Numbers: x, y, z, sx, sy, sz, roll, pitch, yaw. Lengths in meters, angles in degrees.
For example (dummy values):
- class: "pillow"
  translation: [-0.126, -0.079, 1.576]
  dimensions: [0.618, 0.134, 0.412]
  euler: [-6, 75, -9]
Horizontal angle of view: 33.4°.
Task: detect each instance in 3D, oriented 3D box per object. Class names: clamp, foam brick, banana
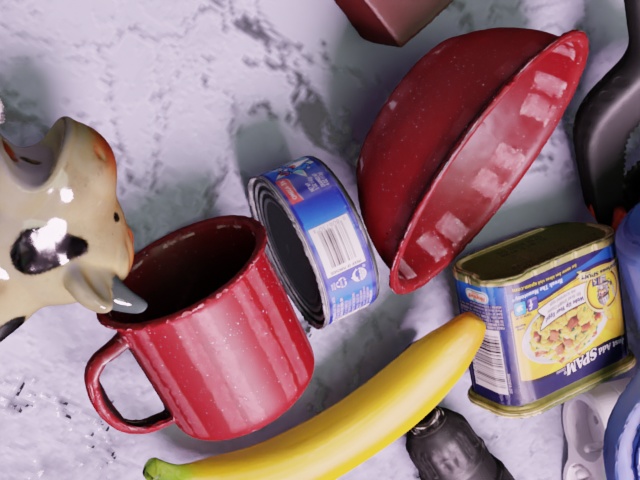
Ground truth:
- class: "clamp"
  translation: [0.207, -0.092, 0.585]
  dimensions: [0.164, 0.036, 0.210]
  euler: [0, 128, -14]
- class: "foam brick"
  translation: [0.044, -0.144, 0.548]
  dimensions: [0.078, 0.051, 0.053]
  euler: [-43, 115, -6]
- class: "banana"
  translation: [0.005, 0.103, 0.577]
  dimensions: [0.197, 0.037, 0.069]
  euler: [-25, 147, -12]

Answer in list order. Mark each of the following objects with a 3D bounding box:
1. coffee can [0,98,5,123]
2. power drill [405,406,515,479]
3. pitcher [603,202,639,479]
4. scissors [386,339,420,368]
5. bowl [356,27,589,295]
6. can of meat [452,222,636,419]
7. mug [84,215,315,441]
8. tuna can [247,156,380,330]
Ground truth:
- class: "coffee can"
  translation: [-0.213, -0.084, 0.441]
  dimensions: [0.140, 0.103, 0.103]
  euler: [-15, 108, -16]
- class: "power drill"
  translation: [0.052, 0.212, 0.637]
  dimensions: [0.187, 0.057, 0.184]
  euler: [-37, 113, -8]
- class: "pitcher"
  translation: [0.242, 0.089, 0.597]
  dimensions: [0.149, 0.145, 0.243]
  euler: [-42, 115, -43]
- class: "scissors"
  translation: [-0.024, 0.127, 0.610]
  dimensions: [0.096, 0.016, 0.202]
  euler: [28, 92, -24]
- class: "bowl"
  translation: [0.068, -0.051, 0.550]
  dimensions: [0.055, 0.162, 0.162]
  euler: [38, 88, 17]
- class: "can of meat"
  translation: [0.129, 0.043, 0.617]
  dimensions: [0.102, 0.058, 0.084]
  euler: [-20, 109, -25]
- class: "mug"
  translation: [-0.062, 0.053, 0.536]
  dimensions: [0.117, 0.093, 0.081]
  euler: [-36, 118, -20]
- class: "tuna can"
  translation: [-0.004, 0.001, 0.548]
  dimensions: [0.033, 0.086, 0.086]
  euler: [-25, 110, -15]
